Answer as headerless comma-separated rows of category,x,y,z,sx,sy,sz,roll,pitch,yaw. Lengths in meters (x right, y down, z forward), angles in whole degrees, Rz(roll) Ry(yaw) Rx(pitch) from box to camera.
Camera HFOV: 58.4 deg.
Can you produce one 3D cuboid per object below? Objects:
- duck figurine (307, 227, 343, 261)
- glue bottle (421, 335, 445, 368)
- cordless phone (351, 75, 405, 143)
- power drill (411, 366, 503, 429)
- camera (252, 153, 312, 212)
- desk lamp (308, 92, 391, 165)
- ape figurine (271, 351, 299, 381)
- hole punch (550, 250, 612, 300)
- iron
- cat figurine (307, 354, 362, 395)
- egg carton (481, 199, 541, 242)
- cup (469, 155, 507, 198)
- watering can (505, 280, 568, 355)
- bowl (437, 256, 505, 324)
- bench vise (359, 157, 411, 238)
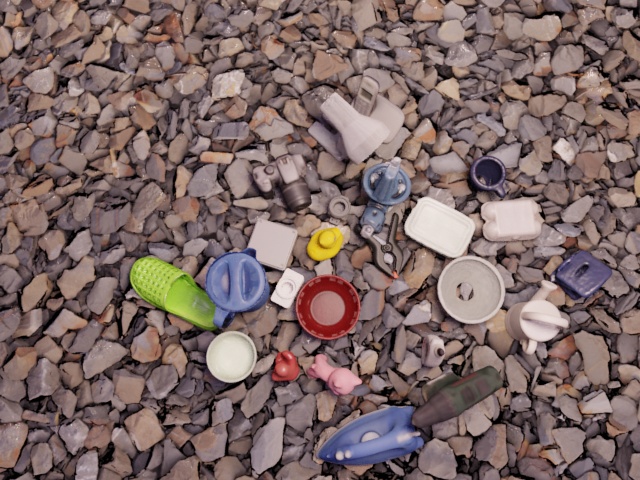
duck figurine,0.013,0.005,1.448,0.104,0.086,0.077,-38,82,-7
glue bottle,0.273,0.264,1.358,0.037,0.173,0.078,4,79,1
cordless phone,0.149,-0.338,1.462,0.147,0.185,0.094,32,81,6
power drill,0.301,0.362,1.322,0.229,0.208,0.075,-27,80,-5
camera,-0.087,-0.140,1.467,0.143,0.101,0.137,-22,80,-4
desk lamp,0.067,-0.272,1.435,0.203,0.213,0.118,42,82,7
ape figurine,-0.088,0.311,1.388,0.078,0.092,0.076,-43,82,-7
hole punch,0.652,0.087,1.435,0.109,0.091,0.101,-42,82,-7
iron,0.114,0.476,1.334,0.258,0.141,0.118,-18,80,-3
cat figurine,0.033,0.328,1.373,0.127,0.118,0.067,28,81,5
egg carton,0.489,-0.050,1.470,0.150,0.069,0.107,-5,80,-1
cup,0.430,-0.151,1.475,0.092,0.095,0.117,-33,81,-6
watering can,0.518,0.184,1.364,0.101,0.194,0.173,-4,79,-1
bowl,0.370,0.128,1.434,0.167,0.075,0.167,0,80,0
bench vise,0.164,-0.107,1.402,0.121,0.220,0.207,5,79,1
